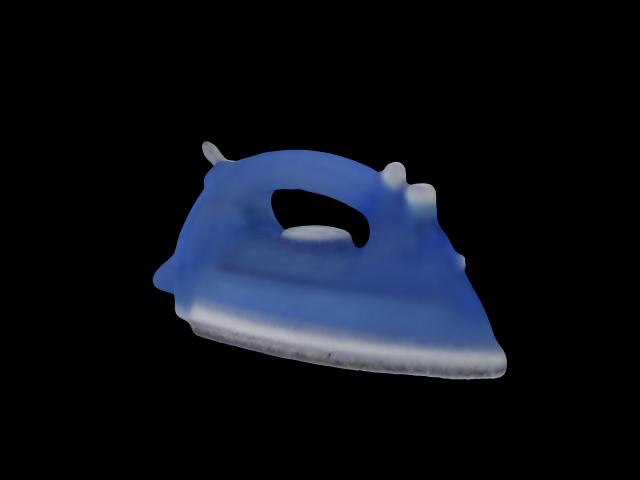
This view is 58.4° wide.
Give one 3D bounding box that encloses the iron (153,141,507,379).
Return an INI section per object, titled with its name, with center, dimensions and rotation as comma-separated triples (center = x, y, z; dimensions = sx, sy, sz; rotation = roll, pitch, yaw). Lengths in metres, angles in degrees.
[iron]
center = 0.004, 0.001, 0.400
dimensions = 0.257, 0.141, 0.119
rotation = 5, 10, 32
